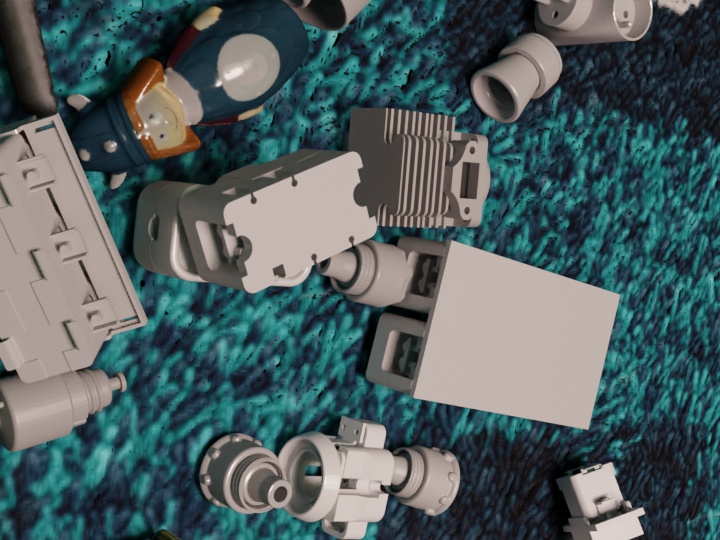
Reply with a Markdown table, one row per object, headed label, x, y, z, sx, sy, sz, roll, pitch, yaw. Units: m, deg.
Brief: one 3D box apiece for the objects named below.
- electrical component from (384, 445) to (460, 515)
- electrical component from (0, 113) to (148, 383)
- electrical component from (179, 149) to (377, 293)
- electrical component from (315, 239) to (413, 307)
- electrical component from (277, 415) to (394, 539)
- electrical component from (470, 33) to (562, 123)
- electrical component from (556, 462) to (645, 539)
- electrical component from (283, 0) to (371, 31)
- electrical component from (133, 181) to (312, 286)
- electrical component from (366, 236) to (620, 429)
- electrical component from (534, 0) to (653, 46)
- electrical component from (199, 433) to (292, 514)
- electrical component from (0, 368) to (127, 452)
| label | x | y | z | sx | sy | sz | roll | pitch | yaw |
| --- | --- | --- | --- | --- | --- | --- | --- | --- | --- |
| electrical component | 0.036 | 0.144 | 0.760 | 0.062 | 0.048 | 0.048 | 23 | 83 | -31 |
| electrical component | -0.171 | -0.009 | 0.554 | 0.079 | 0.063 | 0.121 | -16 | 111 | 7 |
| electrical component | -0.046 | -0.029 | 0.583 | 0.089 | 0.056 | 0.050 | -26 | 112 | -32 |
| electrical component | 0.000 | 0.000 | 0.710 | 0.062 | 0.043 | 0.043 | 14 | 88 | -38 |
| electrical component | -0.019 | 0.136 | 0.707 | 0.057 | 0.058 | 0.078 | 13 | 89 | -41 |
| electrical component | 0.113 | -0.139 | 0.777 | 0.055 | 0.045 | 0.045 | -43 | 120 | -26 |
| electrical component | 0.191 | 0.190 | 0.869 | 0.042 | 0.081 | 0.063 | -18 | 80 | -13 |
| electrical component | -0.029 | -0.190 | 0.625 | 0.099 | 0.099 | 0.064 | 44 | 76 | -34 |
| electrical component | -0.081 | -0.022 | 0.632 | 0.095 | 0.059 | 0.053 | 4 | 94 | -38 |
| electrical component | 0.098 | 0.047 | 0.780 | 0.186 | 0.060 | 0.105 | 15 | 87 | -39 |
| electrical component | 0.157 | -0.191 | 0.783 | 0.079 | 0.077 | 0.043 | 7 | 92 | -38 |
| electrical component | -0.066 | 0.130 | 0.665 | 0.048 | 0.062 | 0.048 | -7 | 101 | -37 |
| electrical component | -0.167 | 0.072 | 0.592 | 0.078 | 0.040 | 0.040 | -15 | 106 | -36 |
